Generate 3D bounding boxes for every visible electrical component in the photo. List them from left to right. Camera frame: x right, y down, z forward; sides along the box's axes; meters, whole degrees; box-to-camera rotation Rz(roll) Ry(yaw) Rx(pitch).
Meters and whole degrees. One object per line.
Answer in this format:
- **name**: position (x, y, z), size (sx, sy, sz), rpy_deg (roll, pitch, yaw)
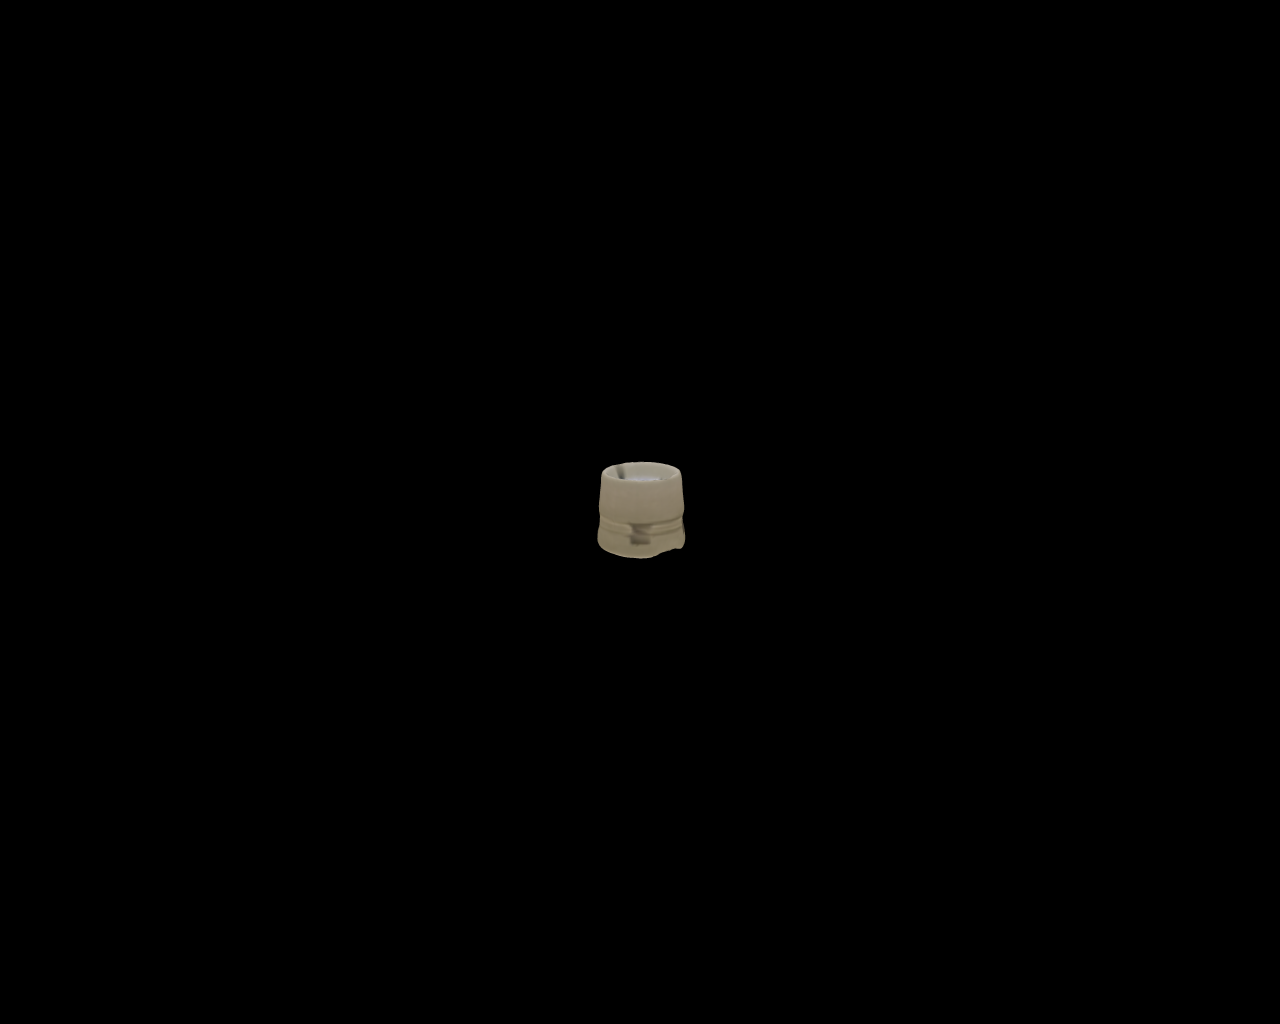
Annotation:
- **electrical component**: position (0.001, -0.003, 0.650), size (0.055, 0.047, 0.055), rpy_deg (0, 16, 0)
